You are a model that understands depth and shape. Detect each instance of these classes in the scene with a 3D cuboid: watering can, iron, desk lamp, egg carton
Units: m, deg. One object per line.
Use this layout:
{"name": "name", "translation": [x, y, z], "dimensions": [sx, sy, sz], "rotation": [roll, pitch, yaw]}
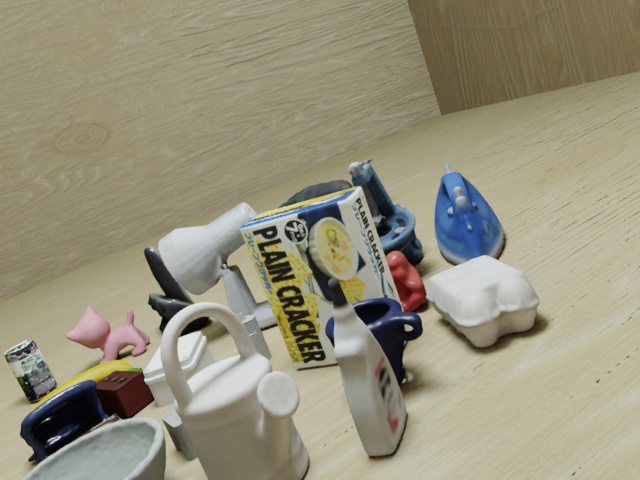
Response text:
{"name": "watering can", "translation": [-0.082, 0.150, 0.551], "dimensions": [0.172, 0.194, 0.101], "rotation": [-14, 15, 26]}
{"name": "iron", "translation": [0.248, -0.050, 0.993], "dimensions": [0.118, 0.141, 0.258], "rotation": [-18, 13, 11]}
{"name": "desk lamp", "translation": [-0.153, 0.053, 1.010], "dimensions": [0.203, 0.214, 0.118], "rotation": [-19, 13, 5]}
{"name": "egg carton", "translation": [0.201, 0.073, 0.718], "dimensions": [0.107, 0.069, 0.150], "rotation": [-22, 13, -6]}

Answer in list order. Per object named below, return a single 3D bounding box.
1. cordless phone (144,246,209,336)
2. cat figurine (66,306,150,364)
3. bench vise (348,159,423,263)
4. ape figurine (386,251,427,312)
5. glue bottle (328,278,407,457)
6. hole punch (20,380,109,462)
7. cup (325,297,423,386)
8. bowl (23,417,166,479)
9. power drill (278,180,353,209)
{"name": "cordless phone", "translation": [-0.302, 0.092, 1.140], "dimensions": [0.094, 0.185, 0.147], "rotation": [-27, 15, -28]}
{"name": "cat figurine", "translation": [-0.410, 0.178, 1.101], "dimensions": [0.128, 0.118, 0.067], "rotation": [-22, 13, -7]}
{"name": "bench vise", "translation": [0.100, -0.040, 0.998], "dimensions": [0.121, 0.220, 0.207], "rotation": [-18, 13, 7]}
{"name": "ape figurine", "translation": [0.118, 0.061, 0.845], "dimensions": [0.076, 0.092, 0.077], "rotation": [-29, 16, -34]}
{"name": "glue bottle", "translation": [0.039, 0.116, 0.554], "dimensions": [0.037, 0.173, 0.078], "rotation": [-15, 14, 20]}
{"name": "hole punch", "translation": [-0.359, 0.249, 0.795], "dimensions": [0.109, 0.091, 0.100], "rotation": [-31, 17, -39]}
{"name": "cup", "translation": [0.073, 0.124, 0.649], "dimensions": [0.117, 0.095, 0.092], "rotation": [-10, 17, 38]}
{"name": "bowl", "translation": [-0.225, 0.260, 0.582], "dimensions": [0.167, 0.075, 0.167], "rotation": [-19, 13, 5]}
{"name": "power drill", "translation": [0.009, 0.004, 0.982], "dimensions": [0.076, 0.208, 0.228], "rotation": [-29, 16, -33]}
